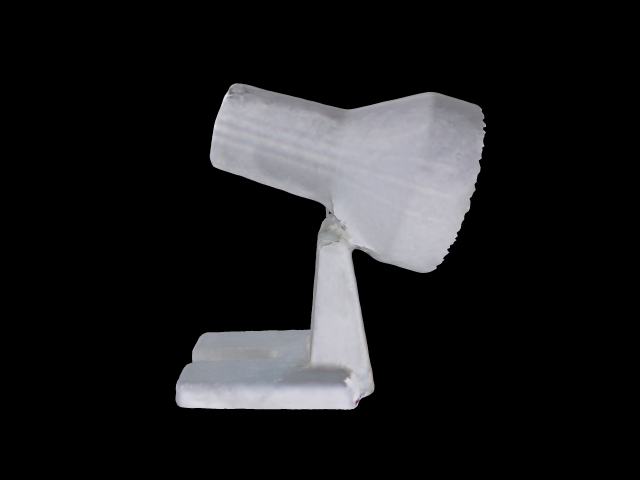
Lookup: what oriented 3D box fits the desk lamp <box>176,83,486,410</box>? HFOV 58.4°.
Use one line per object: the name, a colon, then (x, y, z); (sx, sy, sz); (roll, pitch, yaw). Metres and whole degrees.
desk lamp: (0.004, 0.001, 0.400); (0.203, 0.213, 0.118); (0, 11, -2)
